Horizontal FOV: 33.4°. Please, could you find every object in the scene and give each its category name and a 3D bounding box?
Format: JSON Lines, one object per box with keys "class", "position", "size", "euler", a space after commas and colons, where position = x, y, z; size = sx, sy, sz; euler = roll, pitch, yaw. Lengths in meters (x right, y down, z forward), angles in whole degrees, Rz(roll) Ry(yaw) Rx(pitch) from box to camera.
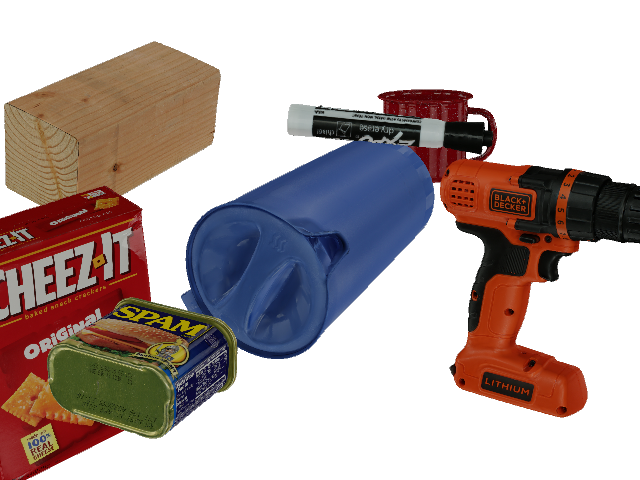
{"class": "marker", "position": [0.041, -0.066, 0.631], "size": [0.121, 0.020, 0.020], "euler": [6, 1, 8]}
{"class": "pitcher", "position": [-0.004, -0.005, 0.929], "size": [0.149, 0.145, 0.242], "euler": [24, 31, 21]}
{"class": "wood block", "position": [-0.196, -0.110, 1.028], "size": [0.090, 0.091, 0.205], "euler": [26, 37, 21]}
{"class": "can of meat", "position": [-0.121, 0.085, 0.723], "size": [0.102, 0.057, 0.083], "euler": [12, 22, 22]}
{"class": "cracker box", "position": [-0.225, 0.081, 0.908], "size": [0.163, 0.214, 0.072], "euler": [-23, 34, -36]}
{"class": "power drill", "position": [0.175, 0.036, 0.819], "size": [0.185, 0.188, 0.057], "euler": [13, 17, 34]}
{"class": "mug", "position": [0.115, -0.103, 1.052], "size": [0.117, 0.081, 0.093], "euler": [2, 15, 10]}
